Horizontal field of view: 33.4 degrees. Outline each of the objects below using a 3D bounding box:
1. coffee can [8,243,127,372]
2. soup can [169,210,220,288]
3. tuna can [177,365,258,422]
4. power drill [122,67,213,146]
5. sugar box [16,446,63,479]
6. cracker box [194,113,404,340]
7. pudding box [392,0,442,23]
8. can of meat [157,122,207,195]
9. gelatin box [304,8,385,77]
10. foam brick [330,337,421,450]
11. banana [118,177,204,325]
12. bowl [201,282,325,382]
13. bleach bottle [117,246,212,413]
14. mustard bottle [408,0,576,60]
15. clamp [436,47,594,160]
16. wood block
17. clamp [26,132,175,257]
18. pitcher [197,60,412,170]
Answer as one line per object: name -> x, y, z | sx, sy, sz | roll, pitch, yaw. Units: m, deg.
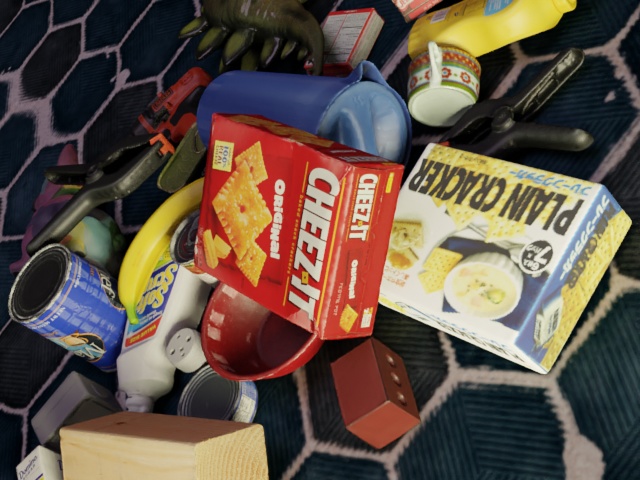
coffee can -> -0.279, 0.082, 1.259 | 0.103, 0.140, 0.103 | -24, 46, 28
soup can -> -0.106, 0.020, 1.172 | 0.069, 0.102, 0.068 | -24, 47, 28
tuna can -> -0.106, 0.172, 1.110 | 0.086, 0.033, 0.086 | -24, 47, 28
power drill -> -0.191, -0.128, 1.399 | 0.184, 0.057, 0.188 | -46, 40, 6
sugar box -> -0.259, 0.303, 1.109 | 0.048, 0.093, 0.176 | -44, 39, 9
cracker box -> -0.030, -0.019, 1.014 | 0.214, 0.071, 0.164 | 26, 112, 46
pudding box -> 0.133, -0.292, 1.198 | 0.090, 0.039, 0.113 | -29, 12, 24
can of meat -> -0.132, -0.081, 1.289 | 0.058, 0.083, 0.102 | 20, 76, 49
gelatin box -> 0.029, -0.237, 1.297 | 0.073, 0.030, 0.089 | 6, 64, 44
foam brick -> 0.050, 0.139, 0.974 | 0.051, 0.053, 0.078 | -34, 43, 19
banana -> -0.175, 0.000, 1.206 | 0.070, 0.037, 0.198 | 30, 86, 26
bowl -> -0.043, 0.082, 1.097 | 0.162, 0.055, 0.162 | -20, 49, 25
bleach bottle -> -0.173, 0.081, 1.223 | 0.103, 0.068, 0.250 | -10, 57, 35
mustard bottle -> 0.190, -0.235, 1.117 | 0.192, 0.058, 0.096 | -17, 25, 33
clamp -> 0.191, -0.107, 1.039 | 0.172, 0.039, 0.120 | -31, 38, 29
wood block -> -0.155, 0.225, 1.048 | 0.207, 0.090, 0.090 | -3, 93, 42
clamp -> -0.272, -0.078, 1.311 | 0.210, 0.036, 0.164 | -31, 38, 13
pitcher -> -0.029, -0.110, 1.162 | 0.149, 0.145, 0.243 | -47, 37, -21
